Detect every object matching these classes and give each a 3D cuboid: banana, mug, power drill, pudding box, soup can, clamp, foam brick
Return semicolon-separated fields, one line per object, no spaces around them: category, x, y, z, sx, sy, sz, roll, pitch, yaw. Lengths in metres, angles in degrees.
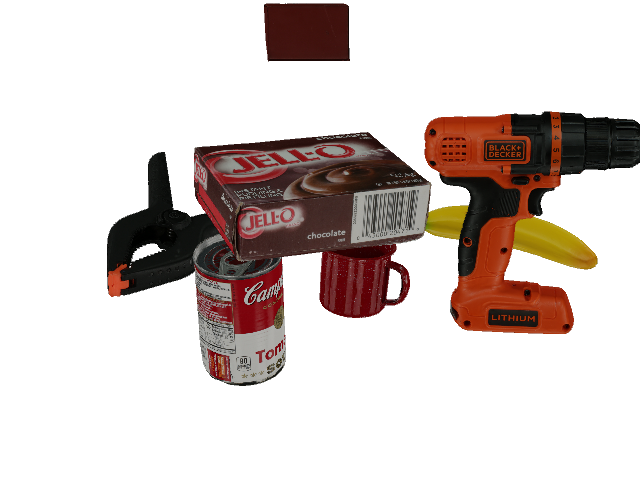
banana;0.189;-0.005;1.103;0.198;0.037;0.069;10;36;19
mug;0.052;0.043;1.273;0.117;0.081;0.093;14;25;22
power drill;0.180;-0.016;0.902;0.184;0.188;0.057;2;17;10
pudding box;-0.007;-0.028;0.602;0.113;0.039;0.090;-5;26;-20
soup can;-0.062;0.053;0.828;0.068;0.102;0.068;-1;30;0
clamp;-0.148;-0.016;1.037;0.165;0.036;0.209;25;40;23
foam brick;-0.013;-0.195;0.998;0.078;0.051;0.053;-1;15;-4
